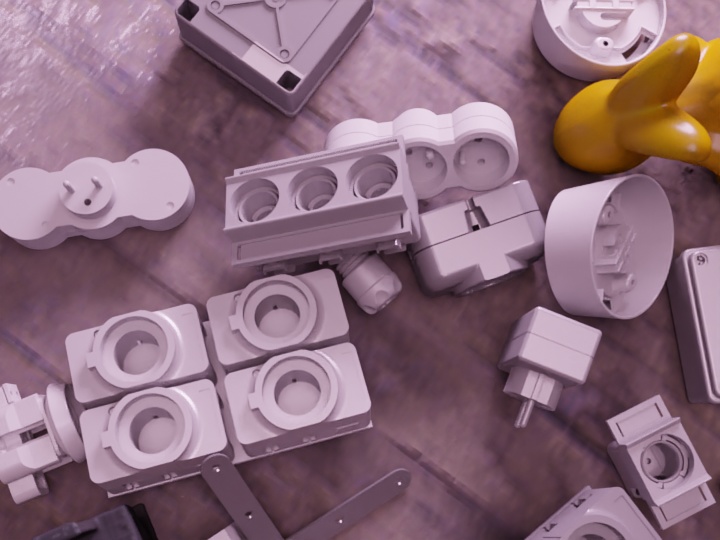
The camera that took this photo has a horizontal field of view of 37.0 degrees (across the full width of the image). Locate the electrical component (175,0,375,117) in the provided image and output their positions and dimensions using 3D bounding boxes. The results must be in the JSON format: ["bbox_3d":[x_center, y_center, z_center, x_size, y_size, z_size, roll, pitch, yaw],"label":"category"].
[{"bbox_3d":[-0.061,-0.189,0.790,0.109,0.056,0.108,36,81,4],"label":"electrical component"}]

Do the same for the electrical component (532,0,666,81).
[{"bbox_3d":[0.176,-0.191,0.796,0.099,0.064,0.099,0,80,-3],"label":"electrical component"}]

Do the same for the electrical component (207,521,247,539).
[{"bbox_3d":[-0.108,0.218,0.721,0.089,0.050,0.055,-32,83,-8],"label":"electrical component"}]

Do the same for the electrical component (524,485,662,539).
[{"bbox_3d":[0.119,0.233,0.670,0.186,0.060,0.105,-36,85,-17],"label":"electrical component"}]

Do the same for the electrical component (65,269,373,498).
[{"bbox_3d":[-0.095,0.075,0.731,0.186,0.060,0.105,-14,70,-5],"label":"electrical component"}]

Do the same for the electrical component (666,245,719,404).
[{"bbox_3d":[0.284,0.036,0.766,0.109,0.056,0.108,-7,81,-4],"label":"electrical component"}]

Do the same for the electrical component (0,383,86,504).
[{"bbox_3d":[-0.217,0.111,0.731,0.057,0.058,0.078,-22,82,-3],"label":"electrical component"}]

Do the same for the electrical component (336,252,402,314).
[{"bbox_3d":[0.000,0.000,0.771,0.035,0.035,0.061,-40,82,-8],"label":"electrical component"}]

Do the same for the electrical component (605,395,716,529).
[{"bbox_3d":[0.203,0.132,0.742,0.042,0.064,0.081,-25,82,-6],"label":"electrical component"}]

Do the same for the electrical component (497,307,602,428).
[{"bbox_3d":[0.122,0.073,0.739,0.047,0.083,0.075,22,80,1],"label":"electrical component"}]

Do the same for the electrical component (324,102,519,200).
[{"bbox_3d":[0.042,-0.092,0.778,0.138,0.052,0.073,-7,37,7],"label":"electrical component"}]

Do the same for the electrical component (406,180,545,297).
[{"bbox_3d":[0.084,-0.018,0.768,0.095,0.053,0.059,-19,82,-6],"label":"electrical component"}]

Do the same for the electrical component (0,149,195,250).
[{"bbox_3d":[-0.188,-0.053,0.752,0.138,0.073,0.052,-9,81,-4],"label":"electrical component"}]

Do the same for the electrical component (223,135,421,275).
[{"bbox_3d":[-0.024,-0.039,0.730,0.121,0.063,0.078,-10,57,12],"label":"electrical component"}]

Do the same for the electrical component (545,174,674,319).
[{"bbox_3d":[0.172,-0.015,0.747,0.064,0.099,0.099,-4,78,36],"label":"electrical component"}]
